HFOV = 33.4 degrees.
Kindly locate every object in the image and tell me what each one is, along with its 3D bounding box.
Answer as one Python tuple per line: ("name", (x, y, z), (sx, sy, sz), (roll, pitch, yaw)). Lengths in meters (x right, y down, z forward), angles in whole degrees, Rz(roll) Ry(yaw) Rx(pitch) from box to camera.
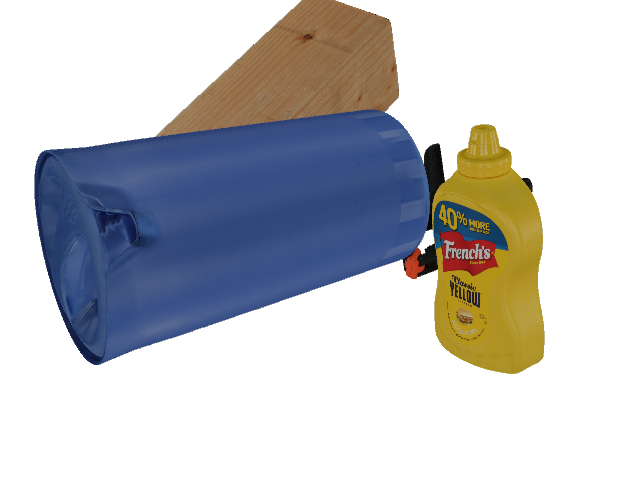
("mustard bottle", (0.129, 0.003, 0.833), (0.058, 0.192, 0.096), (-20, 27, -32))
("wood block", (-0.030, -0.105, 0.894), (0.091, 0.205, 0.090), (26, -31, 28))
("pitcher", (-0.059, -0.012, 0.705), (0.242, 0.145, 0.149), (-14, 40, -27))
("clamp", (0.124, -0.033, 1.087), (0.120, 0.039, 0.171), (28, 53, 30))
